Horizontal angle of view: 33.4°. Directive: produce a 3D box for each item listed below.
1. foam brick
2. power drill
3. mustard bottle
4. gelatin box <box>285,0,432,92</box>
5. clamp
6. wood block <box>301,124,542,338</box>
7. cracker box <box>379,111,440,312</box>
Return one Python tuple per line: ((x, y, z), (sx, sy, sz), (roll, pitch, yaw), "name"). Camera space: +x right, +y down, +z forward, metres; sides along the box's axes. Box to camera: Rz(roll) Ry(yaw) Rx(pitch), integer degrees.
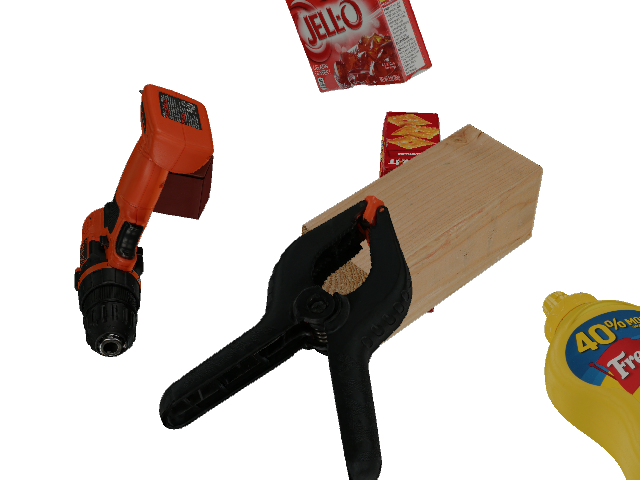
((-0.153, -0.061, 1.095), (0.078, 0.051, 0.053), (10, 31, 3), "foam brick")
((-0.150, -0.020, 0.876), (0.057, 0.188, 0.184), (19, 27, -25), "power drill")
((0.187, 0.086, 0.622), (0.096, 0.058, 0.192), (-17, 33, -15), "mustard bottle")
((0.021, -0.135, 0.675), (0.030, 0.073, 0.089), (-33, 22, -31), "gelatin box")
((0.007, 0.052, 0.565), (0.120, 0.171, 0.039), (26, -26, 20), "clamp")
((0.089, -0.007, 0.937), (0.205, 0.090, 0.091), (-32, 51, -29), "wood block")
((0.099, -0.039, 1.210), (0.072, 0.164, 0.213), (3, 23, 5), "cracker box")
